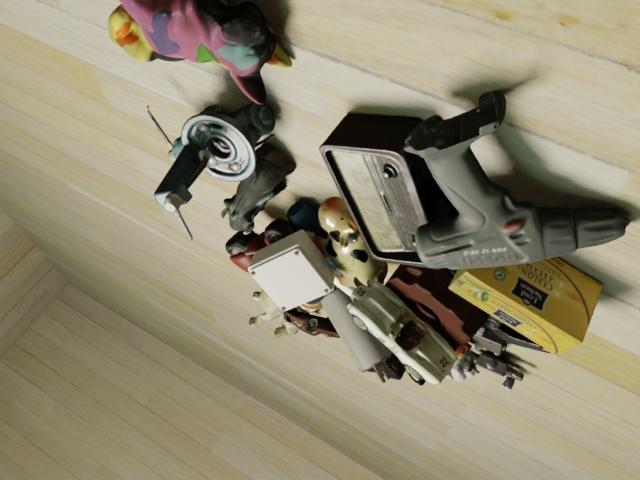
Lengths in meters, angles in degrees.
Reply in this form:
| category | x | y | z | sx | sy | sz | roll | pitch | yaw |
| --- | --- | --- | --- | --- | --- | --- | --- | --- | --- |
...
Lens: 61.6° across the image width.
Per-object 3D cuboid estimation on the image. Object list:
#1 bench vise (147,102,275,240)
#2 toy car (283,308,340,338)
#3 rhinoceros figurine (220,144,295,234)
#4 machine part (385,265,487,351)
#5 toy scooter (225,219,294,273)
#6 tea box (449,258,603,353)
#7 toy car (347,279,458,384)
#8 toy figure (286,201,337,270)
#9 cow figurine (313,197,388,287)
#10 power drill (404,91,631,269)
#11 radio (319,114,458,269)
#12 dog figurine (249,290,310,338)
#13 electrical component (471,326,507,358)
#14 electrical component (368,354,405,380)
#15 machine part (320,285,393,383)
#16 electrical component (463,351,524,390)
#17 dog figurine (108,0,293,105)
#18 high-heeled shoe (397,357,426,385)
| category | x | y | z | sx | sy | sz | roll | pitch | yaw |
| --- | --- | --- | --- | --- | --- | --- | --- | --- | --- |
| bench vise | -0.182 | -0.124 | 0.804 | 0.224 | 0.241 | 0.128 | -3 | 133 | 29 |
| toy car | 0.000 | 0.196 | 1.237 | 0.202 | 0.053 | 0.089 | 20 | 180 | -45 |
| rhinoceros figurine | -0.112 | -0.078 | 0.922 | 0.073 | 0.112 | 0.190 | 35 | 146 | -3 |
| machine part | 0.183 | 0.109 | 0.892 | 0.179 | 0.056 | 0.179 | 35 | 155 | 19 |
| toy scooter | -0.089 | 0.034 | 1.004 | 0.184 | 0.075 | 0.135 | -14 | 122 | 45 |
| tea box | 0.274 | 0.062 | 0.720 | 0.170 | 0.098 | 0.068 | 31 | 154 | 4 |
| toy car | 0.132 | 0.148 | 0.876 | 0.202 | 0.073 | 0.056 | 43 | 159 | 5 |
| toy figure | -0.003 | -0.001 | 0.975 | 0.058 | 0.064 | 0.154 | -10 | 130 | 38 |
| cow figurine | 0.055 | 0.009 | 0.901 | 0.127 | 0.085 | 0.194 | 14 | 145 | 47 |
| power drill | 0.202 | -0.057 | 0.602 | 0.232 | 0.086 | 0.207 | -16 | 128 | 27 |
| radio | 0.105 | -0.060 | 0.737 | 0.131 | 0.073 | 0.229 | 11 | 145 | 39 |
| dog figurine | -0.068 | 0.137 | 1.262 | 0.172 | 0.121 | 0.190 | 9 | 144 | -25 |
| electrical component | 0.303 | 0.179 | 0.964 | 0.063 | 0.021 | 0.093 | 21 | 150 | 27 |
| electrical component | 0.144 | 0.278 | 1.276 | 0.115 | 0.058 | 0.134 | 0 | 137 | 53 |
| machine part | 0.073 | 0.178 | 1.095 | 0.243 | 0.079 | 0.079 | 59 | 158 | 16 |
| electrical component | 0.323 | 0.243 | 1.005 | 0.102 | 0.045 | 0.078 | 22 | 177 | 16 |
| dog figurine | -0.147 | -0.253 | 0.679 | 0.219 | 0.108 | 0.191 | 37 | 153 | -9 |
| high-heeled shoe | 0.172 | 0.221 | 1.132 | 0.145 | 0.086 | 0.248 | 30 | 153 | 27 |
